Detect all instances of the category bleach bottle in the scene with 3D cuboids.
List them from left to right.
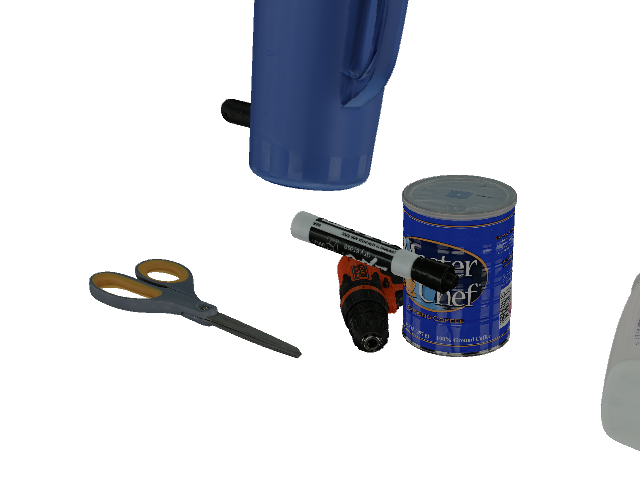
[{"bbox_3d":[0.264,0.068,0.754,0.103,0.068,0.250,11,22,20],"label":"bleach bottle"}]

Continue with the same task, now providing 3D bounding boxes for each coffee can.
[{"bbox_3d":[0.126,0.022,0.983,0.103,0.140,0.103,-2,22,0],"label":"coffee can"}]

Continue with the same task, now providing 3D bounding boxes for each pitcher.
[{"bbox_3d":[0.007,-0.167,0.905,0.145,0.243,0.149,9,16,11],"label":"pitcher"}]

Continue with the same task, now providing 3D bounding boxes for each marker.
[{"bbox_3d":[0.034,0.007,0.684,0.121,0.020,0.020,20,11,30],"label":"marker"}]

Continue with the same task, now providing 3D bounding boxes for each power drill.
[{"bbox_3d":[0.114,0.062,1.196,0.187,0.057,0.184,-3,28,-3],"label":"power drill"}]

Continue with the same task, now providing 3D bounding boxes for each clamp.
[{"bbox_3d":[-0.021,-0.118,1.109,0.120,0.039,0.172,-19,37,-27],"label":"clamp"}]

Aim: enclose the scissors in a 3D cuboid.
[{"bbox_3d":[-0.094,0.051,0.884,0.202,0.016,0.096,13,24,16],"label":"scissors"}]
